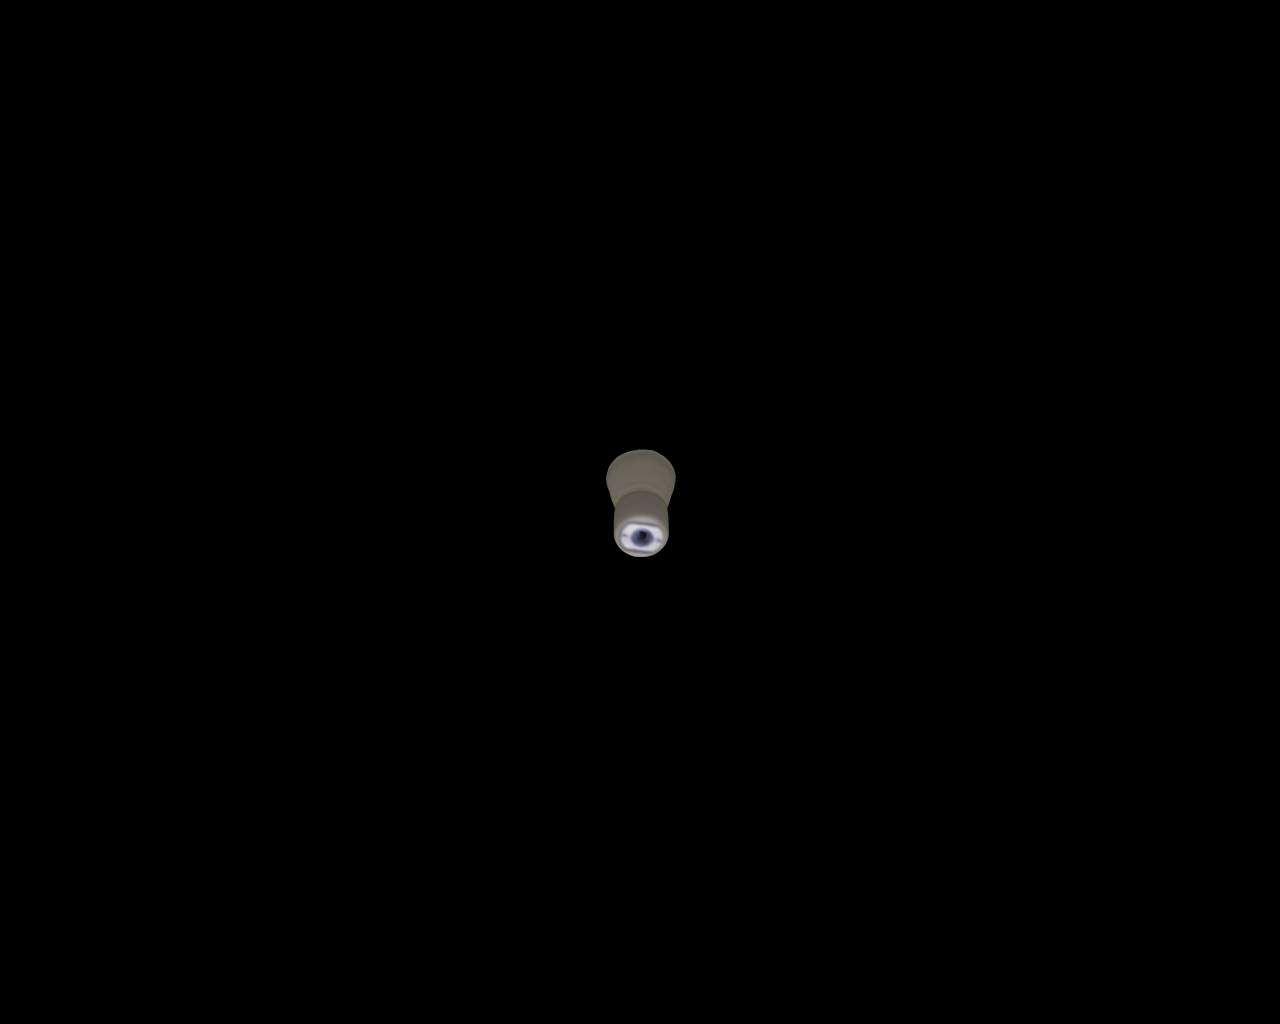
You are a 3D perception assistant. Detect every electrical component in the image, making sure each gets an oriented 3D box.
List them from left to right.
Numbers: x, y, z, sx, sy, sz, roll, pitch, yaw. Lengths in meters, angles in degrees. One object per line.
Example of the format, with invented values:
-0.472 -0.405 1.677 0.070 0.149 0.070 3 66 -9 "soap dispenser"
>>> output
0.001 -0.003 0.650 0.044 0.044 0.065 0 38 0 "electrical component"
